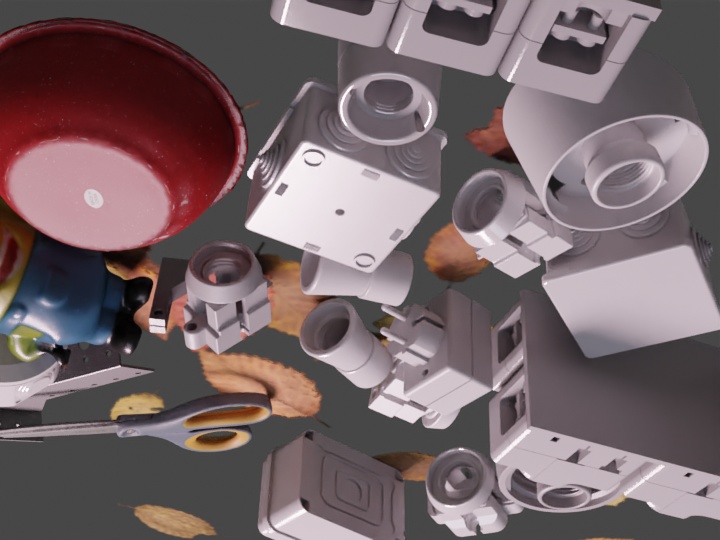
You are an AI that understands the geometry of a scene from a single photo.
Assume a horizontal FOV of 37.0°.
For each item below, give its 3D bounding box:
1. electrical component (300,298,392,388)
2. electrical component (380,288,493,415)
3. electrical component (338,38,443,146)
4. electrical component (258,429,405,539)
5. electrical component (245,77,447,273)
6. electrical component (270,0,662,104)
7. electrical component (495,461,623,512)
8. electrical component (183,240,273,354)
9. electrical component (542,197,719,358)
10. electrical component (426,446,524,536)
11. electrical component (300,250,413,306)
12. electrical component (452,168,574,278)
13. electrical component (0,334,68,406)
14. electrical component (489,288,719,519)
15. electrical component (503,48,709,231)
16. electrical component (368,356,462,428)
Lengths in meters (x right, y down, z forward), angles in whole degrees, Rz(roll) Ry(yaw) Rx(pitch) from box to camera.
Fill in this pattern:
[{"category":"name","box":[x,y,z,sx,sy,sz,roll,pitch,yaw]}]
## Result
[{"category":"electrical component","box":[-0.006,0.054,0.741,0.044,0.044,0.065,-18,141,24]},{"category":"electrical component","box":[0.044,0.047,0.707,0.077,0.065,0.047,28,135,-27]},{"category":"electrical component","box":[0.015,-0.097,0.546,0.055,0.047,0.055,2,141,2]},{"category":"electrical component","box":[-0.023,0.191,0.882,0.113,0.078,0.057,30,132,-29]},{"category":"electrical component","box":[-0.010,-0.050,0.607,0.100,0.048,0.099,20,139,-19]},{"category":"electrical component","box":[0.042,-0.134,0.464,0.150,0.089,0.061,12,140,-10]},{"category":"electrical component","box":[0.156,0.148,0.829,0.108,0.060,0.108,2,141,2]},{"category":"electrical component","box":[-0.086,0.015,0.687,0.066,0.048,0.055,-32,144,-29]},{"category":"electrical component","box":[0.166,0.003,0.657,0.100,0.048,0.099,-16,137,22]},{"category":"electrical component","box":[0.088,0.179,0.876,0.078,0.058,0.057,-13,141,20]},{"category":"electrical component","box":[0.000,0.000,0.674,0.065,0.044,0.044,13,140,-19]},{"category":"electrical component","box":[0.087,-0.029,0.627,0.055,0.048,0.066,27,136,-36]},{"category":"electrical component","box":[-0.237,0.048,0.722,0.080,0.080,0.051,13,146,-11]},{"category":"electrical component","box":[0.180,0.095,0.725,0.186,0.105,0.060,17,140,-15]},{"category":"electrical component","box":[0.133,-0.069,0.578,0.099,0.064,0.099,-9,144,-6]},{"category":"electrical component","box":[0.043,0.084,0.772,0.055,0.048,0.066,25,137,-13]}]
